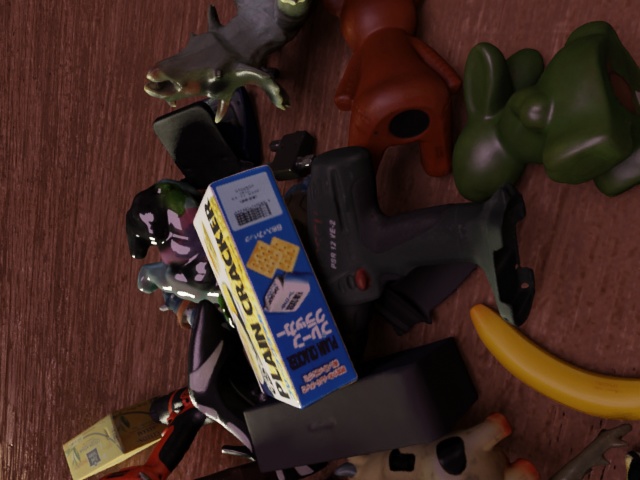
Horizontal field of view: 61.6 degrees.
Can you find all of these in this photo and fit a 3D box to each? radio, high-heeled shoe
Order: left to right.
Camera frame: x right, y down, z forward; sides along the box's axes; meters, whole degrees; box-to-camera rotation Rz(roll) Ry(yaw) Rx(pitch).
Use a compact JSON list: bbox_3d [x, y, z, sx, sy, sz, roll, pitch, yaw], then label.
[{"bbox_3d":[-0.073,0.189,0.661,0.145,0.086,0.248,-2,110,16],"label":"high-heeled shoe"},{"bbox_3d":[0.042,0.174,0.572,0.230,0.131,0.073,-25,80,34],"label":"radio"}]

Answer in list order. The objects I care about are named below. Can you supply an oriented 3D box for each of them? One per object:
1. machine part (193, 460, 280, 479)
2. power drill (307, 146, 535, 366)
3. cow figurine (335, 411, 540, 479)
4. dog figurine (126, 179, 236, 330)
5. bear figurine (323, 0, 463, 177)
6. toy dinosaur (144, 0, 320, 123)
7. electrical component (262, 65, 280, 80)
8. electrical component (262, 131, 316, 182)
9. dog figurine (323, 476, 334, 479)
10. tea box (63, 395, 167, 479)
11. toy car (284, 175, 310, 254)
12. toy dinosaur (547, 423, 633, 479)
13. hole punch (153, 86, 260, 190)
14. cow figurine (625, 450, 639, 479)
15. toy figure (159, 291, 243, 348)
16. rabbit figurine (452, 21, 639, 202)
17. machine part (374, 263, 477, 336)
[{"bbox_3d":[-0.087,0.369,0.620,0.201,0.087,0.201,-38,66,46],"label":"machine part"},{"bbox_3d":[0.082,0.027,0.489,0.208,0.086,0.231,3,112,39],"label":"power drill"},{"bbox_3d":[0.100,0.228,0.531,0.085,0.127,0.195,65,154,5],"label":"cow figurine"},{"bbox_3d":[-0.135,0.023,0.698,0.219,0.108,0.191,13,119,30],"label":"dog figurine"},{"bbox_3d":[0.066,-0.170,0.550,0.120,0.131,0.196,-9,54,-2],"label":"bear figurine"},{"bbox_3d":[-0.038,-0.303,0.583,0.131,0.192,0.405,23,74,-2],"label":"toy dinosaur"},{"bbox_3d":[-0.094,-0.246,0.692,0.102,0.045,0.078,11,128,37],"label":"electrical component"},{"bbox_3d":[-0.034,-0.104,0.654,0.094,0.021,0.063,-1,62,45],"label":"electrical component"},{"bbox_3d":[0.064,0.371,0.610,0.191,0.121,0.172,-10,99,58],"label":"dog figurine"},{"bbox_3d":[-0.329,0.323,0.874,0.169,0.098,0.068,-37,72,34],"label":"tea box"},{"bbox_3d":[-0.001,-0.002,0.607,0.162,0.103,0.109,40,116,29],"label":"toy car"},{"bbox_3d":[0.153,0.370,0.468,0.105,0.198,0.470,-136,54,-63],"label":"toy dinosaur"},{"bbox_3d":[-0.139,-0.136,0.717,0.142,0.092,0.115,-9,120,34],"label":"hole punch"},{"bbox_3d":[0.306,0.254,0.427,0.098,0.068,0.167,-18,80,41],"label":"cow figurine"},{"bbox_3d":[-0.170,0.111,0.765,0.155,0.064,0.057,34,150,34],"label":"toy figure"},{"bbox_3d":[0.177,-0.098,0.466,0.170,0.121,0.159,-27,74,50],"label":"rabbit figurine"},{"bbox_3d":[0.108,0.040,0.558,0.084,0.039,0.139,44,115,-9],"label":"machine part"}]
